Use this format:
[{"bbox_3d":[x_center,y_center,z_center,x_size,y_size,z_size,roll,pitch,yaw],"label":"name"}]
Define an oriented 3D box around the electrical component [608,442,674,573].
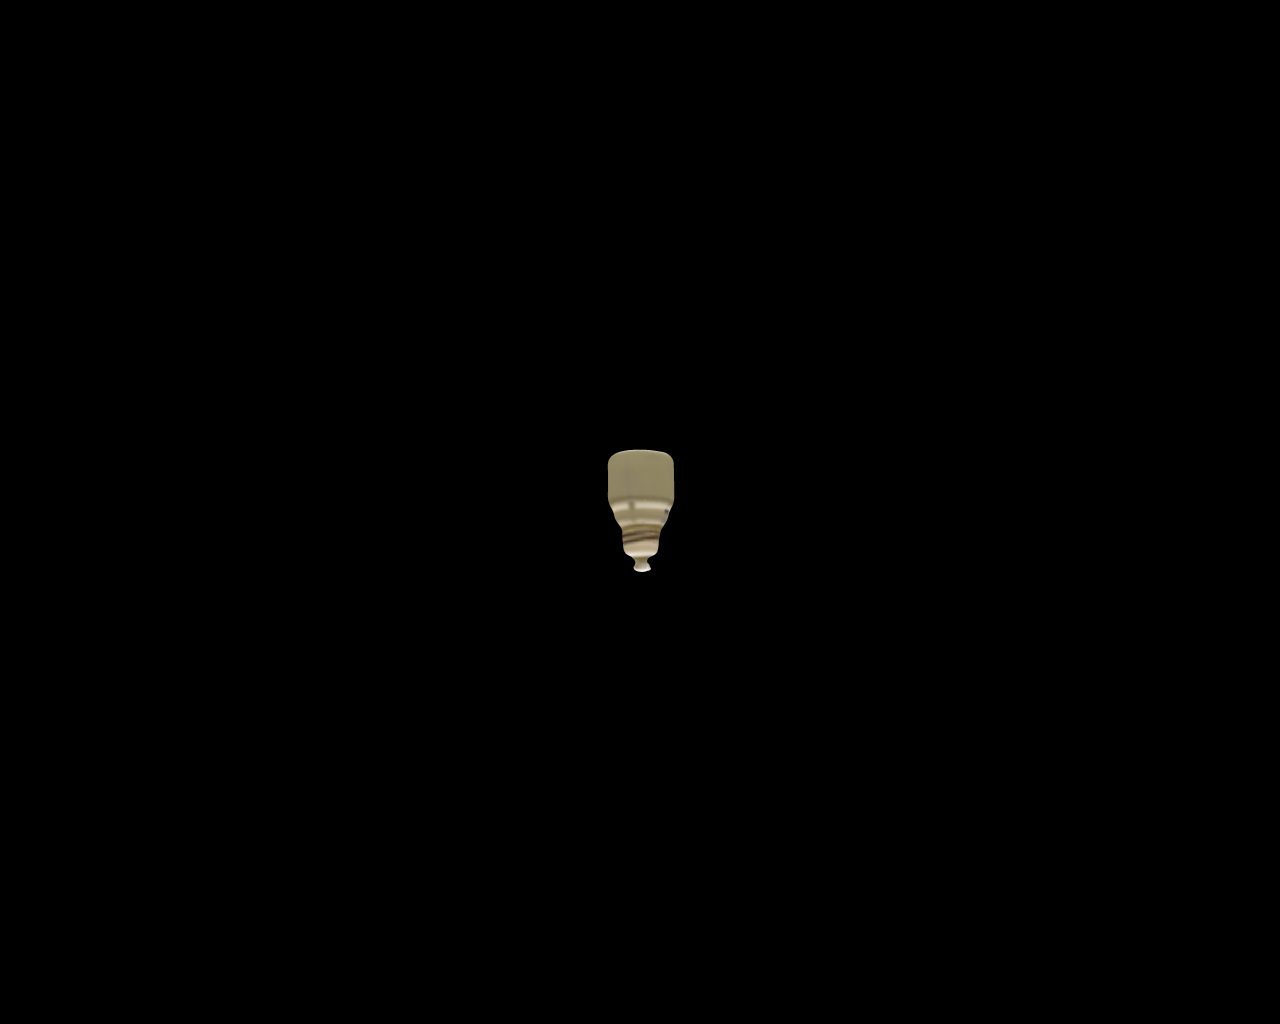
[{"bbox_3d":[0.001,-0.003,0.650,0.040,0.078,0.040,0,-9,0],"label":"electrical component"}]
